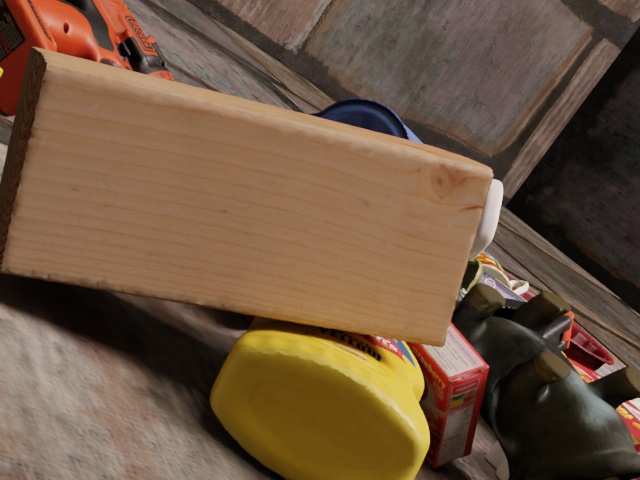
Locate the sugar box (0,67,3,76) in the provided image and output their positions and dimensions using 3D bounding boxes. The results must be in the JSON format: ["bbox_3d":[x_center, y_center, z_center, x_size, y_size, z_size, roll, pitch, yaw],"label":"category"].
[{"bbox_3d":[-0.270,-0.133,0.593,0.176,0.048,0.093,40,11,18],"label":"sugar box"}]

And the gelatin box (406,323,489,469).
[{"bbox_3d":[0.056,0.074,0.615,0.030,0.073,0.089,-16,43,-24],"label":"gelatin box"}]

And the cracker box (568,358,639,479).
[{"bbox_3d":[0.244,0.174,0.791,0.213,0.072,0.164,28,13,-41],"label":"cracker box"}]

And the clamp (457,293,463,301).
[{"bbox_3d":[0.065,0.014,0.820,0.210,0.036,0.165,54,-14,-21],"label":"clamp"}]

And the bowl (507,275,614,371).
[{"bbox_3d":[0.230,0.100,1.130,0.162,0.055,0.162,34,10,-7],"label":"bowl"}]

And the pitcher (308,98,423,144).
[{"bbox_3d":[0.082,-0.051,1.161,0.145,0.149,0.242,-9,-13,23],"label":"pitcher"}]

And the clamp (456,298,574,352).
[{"bbox_3d":[0.093,0.061,0.750,0.171,0.039,0.120,-2,29,-26],"label":"clamp"}]

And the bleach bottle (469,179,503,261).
[{"bbox_3d":[0.032,-0.047,0.977,0.250,0.068,0.103,16,-19,-5],"label":"bleach bottle"}]

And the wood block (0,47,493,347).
[{"bbox_3d":[-0.039,-0.020,0.499,0.205,0.091,0.090,11,10,-21],"label":"wood block"}]

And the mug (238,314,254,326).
[{"bbox_3d":[-0.033,-0.006,0.614,0.081,0.093,0.117,50,-12,5],"label":"mug"}]

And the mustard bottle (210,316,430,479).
[{"bbox_3d":[0.007,0.066,0.543,0.096,0.058,0.191,26,9,1],"label":"mustard bottle"}]

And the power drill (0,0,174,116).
[{"bbox_3d":[-0.170,-0.123,0.776,0.184,0.057,0.187,57,18,10],"label":"power drill"}]

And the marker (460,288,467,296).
[{"bbox_3d":[0.129,0.057,0.895,0.121,0.020,0.020,34,10,-1],"label":"marker"}]

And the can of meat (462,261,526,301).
[{"bbox_3d":[0.146,0.065,0.965,0.084,0.057,0.102,35,-8,-11],"label":"can of meat"}]
